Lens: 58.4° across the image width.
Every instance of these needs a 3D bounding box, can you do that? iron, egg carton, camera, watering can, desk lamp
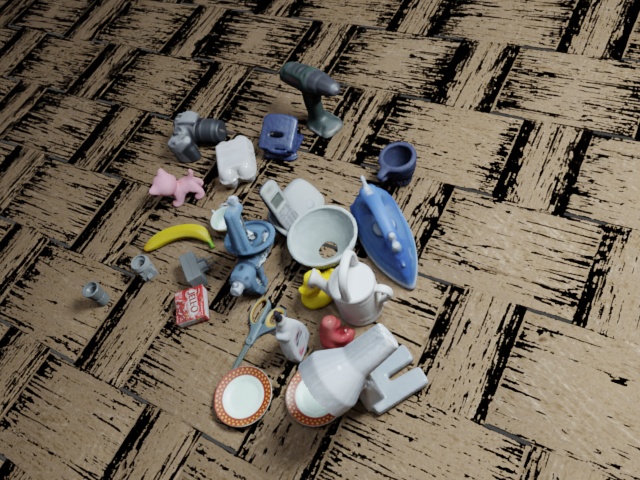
[{"bbox_3d":[0.146,-0.023,1.269,0.118,0.142,0.257,-25,54,0],"label":"iron"},{"bbox_3d":[-0.226,-0.213,1.549,0.107,0.069,0.150,-19,55,4],"label":"egg carton"},{"bbox_3d":[-0.346,-0.304,1.625,0.136,0.101,0.143,4,59,19],"label":"camera"},{"bbox_3d":[0.060,0.096,1.185,0.172,0.194,0.101,-13,55,8],"label":"watering can"},{"bbox_3d":[0.082,0.245,1.069,0.203,0.214,0.117,-31,54,-4],"label":"desk lamp"}]

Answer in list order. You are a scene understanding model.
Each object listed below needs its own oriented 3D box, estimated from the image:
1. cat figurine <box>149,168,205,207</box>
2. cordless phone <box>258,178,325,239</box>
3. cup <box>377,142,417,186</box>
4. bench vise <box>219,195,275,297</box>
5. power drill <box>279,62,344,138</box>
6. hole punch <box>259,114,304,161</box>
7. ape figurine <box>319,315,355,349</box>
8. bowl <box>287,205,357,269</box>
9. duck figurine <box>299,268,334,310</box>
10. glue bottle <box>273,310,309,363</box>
[{"bbox_3d":[-0.387,-0.149,1.527,0.128,0.118,0.067,-23,54,2],"label":"cat figurine"},{"bbox_3d":[-0.072,-0.099,1.357,0.093,0.185,0.148,20,66,27],"label":"cordless phone"},{"bbox_3d":[0.184,-0.165,1.379,0.091,0.095,0.118,33,72,32],"label":"cup"},{"bbox_3d":[-0.162,0.015,1.289,0.121,0.220,0.207,-15,55,8],"label":"bench vise"},{"bbox_3d":[-0.008,-0.371,1.501,0.076,0.209,0.228,-44,56,-13],"label":"power drill"},{"bbox_3d":[-0.107,-0.277,1.541,0.108,0.091,0.101,9,61,22],"label":"hole punch"},{"bbox_3d":[0.028,0.188,1.197,0.076,0.092,0.077,-39,55,-10],"label":"ape figurine"},{"bbox_3d":[0.012,0.005,1.332,0.167,0.075,0.167,-8,56,12],"label":"bowl"},{"bbox_3d":[-0.005,0.096,1.271,0.105,0.086,0.077,-41,56,-11],"label":"duck figurine"},{"bbox_3d":[-0.066,0.188,1.176,0.037,0.173,0.078,2,59,18],"label":"glue bottle"}]
